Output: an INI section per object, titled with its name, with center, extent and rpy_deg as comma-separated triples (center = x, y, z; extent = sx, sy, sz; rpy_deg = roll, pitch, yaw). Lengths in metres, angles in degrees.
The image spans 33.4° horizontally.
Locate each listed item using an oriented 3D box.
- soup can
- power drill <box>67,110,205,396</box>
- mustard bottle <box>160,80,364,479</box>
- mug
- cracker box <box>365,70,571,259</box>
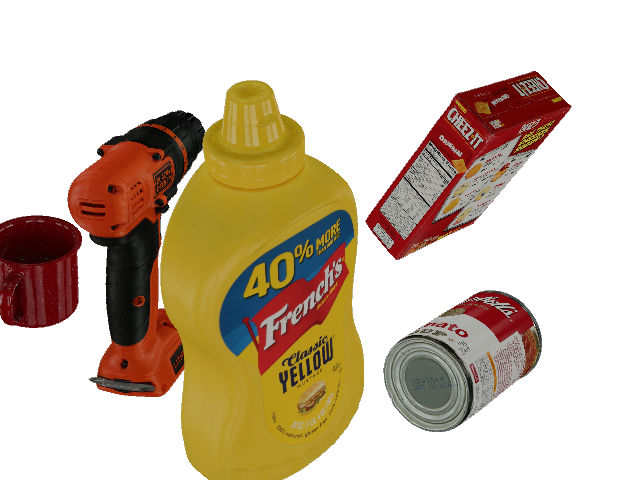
[soup can]
center = 0.097, 0.081, 0.722
extent = 0.069, 0.068, 0.102
rpy_deg = 0, 14, 38
[power drill]
center = -0.128, 0.007, 0.799
extent = 0.057, 0.188, 0.184
rpy_deg = 5, 23, 15
[mustard bottle]
center = -0.024, 0.018, 0.468
extent = 0.096, 0.192, 0.058
rpy_deg = -31, 45, -32
[mug]
center = -0.286, 0.039, 1.055
extent = 0.093, 0.081, 0.117
rpy_deg = 9, 32, 5
[cracker box]
center = 0.165, -0.087, 1.225
extent = 0.163, 0.072, 0.214
rpy_deg = -23, -25, -44
